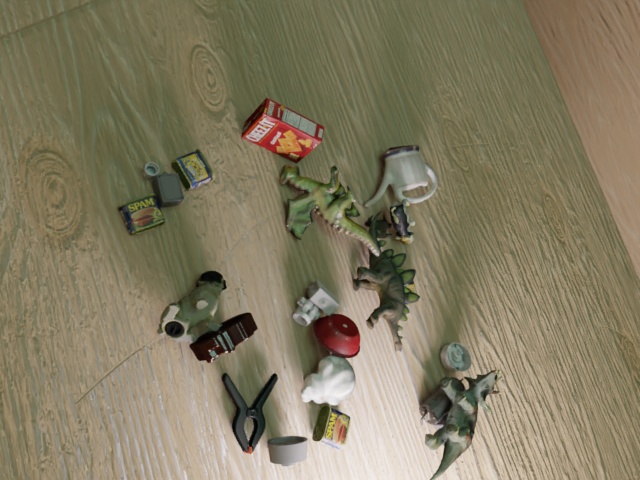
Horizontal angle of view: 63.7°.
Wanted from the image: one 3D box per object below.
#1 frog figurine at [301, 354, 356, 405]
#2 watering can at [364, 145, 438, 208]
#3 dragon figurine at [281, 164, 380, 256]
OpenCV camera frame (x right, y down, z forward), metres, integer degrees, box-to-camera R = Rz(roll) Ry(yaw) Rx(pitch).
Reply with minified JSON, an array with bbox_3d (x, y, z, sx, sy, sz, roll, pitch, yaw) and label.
[{"bbox_3d":[0.021,0.406,1.485,0.122,0.137,0.160,2,4,44],"label":"frog figurine"},{"bbox_3d":[0.290,-0.238,1.912,0.349,0.226,0.103,-12,-9,-27],"label":"watering can"},{"bbox_3d":[0.005,-0.084,1.665,0.244,0.413,0.121,-27,-9,-10],"label":"dragon figurine"}]
